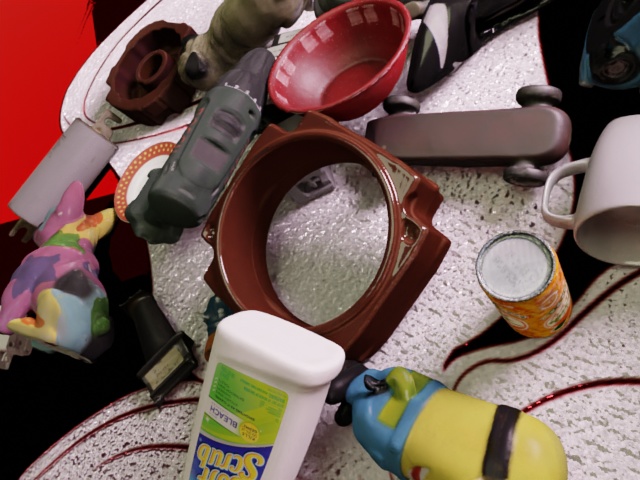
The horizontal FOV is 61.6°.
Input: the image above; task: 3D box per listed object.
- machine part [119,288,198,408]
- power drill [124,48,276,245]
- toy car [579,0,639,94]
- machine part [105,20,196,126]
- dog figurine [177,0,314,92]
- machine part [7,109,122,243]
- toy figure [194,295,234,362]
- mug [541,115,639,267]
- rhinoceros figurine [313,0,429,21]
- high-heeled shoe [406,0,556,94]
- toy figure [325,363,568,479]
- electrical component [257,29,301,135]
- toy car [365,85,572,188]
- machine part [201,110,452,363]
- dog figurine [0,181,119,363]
[{"bbox_3d":[-0.188,0.115,0.617,0.084,0.039,0.139,-51,53,9],"label":"machine part"},{"bbox_3d":[-0.136,-0.091,0.613,0.207,0.086,0.232,-28,34,44],"label":"power drill"},{"bbox_3d":[0.297,-0.183,0.433,0.103,0.161,0.109,23,65,-8],"label":"toy car"},{"bbox_3d":[-0.254,-0.260,0.841,0.179,0.056,0.179,-13,61,25],"label":"machine part"},{"bbox_3d":[-0.109,-0.275,0.711,0.190,0.121,0.172,-51,13,3],"label":"dog figurine"},{"bbox_3d":[-0.392,-0.099,0.825,0.079,0.079,0.243,34,86,39],"label":"machine part"},{"bbox_3d":[-0.087,0.121,0.538,0.057,0.064,0.155,-64,34,38],"label":"toy figure"},{"bbox_3d":[0.237,-0.043,0.423,0.110,0.080,0.107,-1,54,38],"label":"mug"},{"bbox_3d":[0.068,-0.285,0.625,0.191,0.112,0.073,12,112,36],"label":"rhinoceros figurine"},{"bbox_3d":[0.200,-0.230,0.536,0.145,0.086,0.248,25,78,34],"label":"high-heeled shoe"},{"bbox_3d":[0.090,0.146,0.405,0.180,0.082,0.089,23,81,39],"label":"toy figure"},{"bbox_3d":[-0.033,-0.202,0.676,0.115,0.058,0.134,2,66,30],"label":"electrical component"},{"bbox_3d":[0.135,-0.097,0.522,0.202,0.053,0.089,4,86,36],"label":"toy car"},{"bbox_3d":[-0.001,-0.002,0.500,0.201,0.087,0.201,38,101,28],"label":"machine part"},{"bbox_3d":[-0.317,0.034,0.694,0.192,0.108,0.219,1,63,32],"label":"dog figurine"}]
